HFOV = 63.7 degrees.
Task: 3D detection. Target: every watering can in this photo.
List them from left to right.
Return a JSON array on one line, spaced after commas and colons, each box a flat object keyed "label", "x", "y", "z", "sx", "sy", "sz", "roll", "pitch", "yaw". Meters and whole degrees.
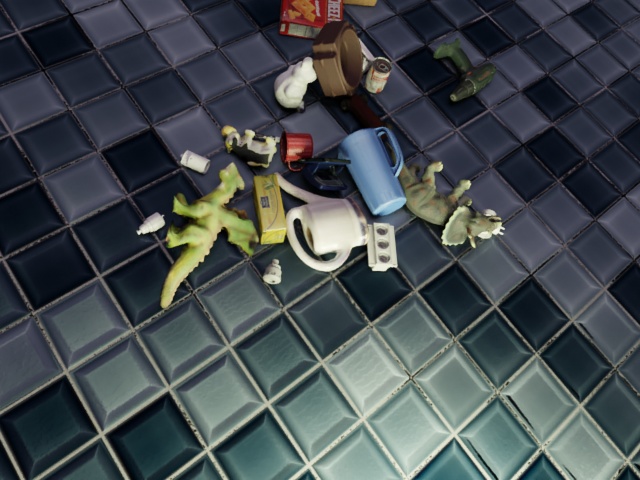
[{"label": "watering can", "x": 0.004, "y": -0.072, "z": 1.434, "sx": 0.225, "sy": 0.101, "sz": 0.355, "roll": -11, "pitch": 58, "yaw": -17}]

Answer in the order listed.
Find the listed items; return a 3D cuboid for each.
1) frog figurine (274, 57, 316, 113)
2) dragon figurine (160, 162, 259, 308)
[{"label": "frog figurine", "x": -0.078, "y": -0.486, "z": 1.581, "sx": 0.122, "sy": 0.156, "sz": 0.140, "roll": 13, "pitch": 63, "yaw": -5}, {"label": "dragon figurine", "x": -0.277, "y": -0.016, "z": 1.357, "sx": 0.242, "sy": 0.120, "sz": 0.416, "roll": 8, "pitch": 71, "yaw": -17}]
